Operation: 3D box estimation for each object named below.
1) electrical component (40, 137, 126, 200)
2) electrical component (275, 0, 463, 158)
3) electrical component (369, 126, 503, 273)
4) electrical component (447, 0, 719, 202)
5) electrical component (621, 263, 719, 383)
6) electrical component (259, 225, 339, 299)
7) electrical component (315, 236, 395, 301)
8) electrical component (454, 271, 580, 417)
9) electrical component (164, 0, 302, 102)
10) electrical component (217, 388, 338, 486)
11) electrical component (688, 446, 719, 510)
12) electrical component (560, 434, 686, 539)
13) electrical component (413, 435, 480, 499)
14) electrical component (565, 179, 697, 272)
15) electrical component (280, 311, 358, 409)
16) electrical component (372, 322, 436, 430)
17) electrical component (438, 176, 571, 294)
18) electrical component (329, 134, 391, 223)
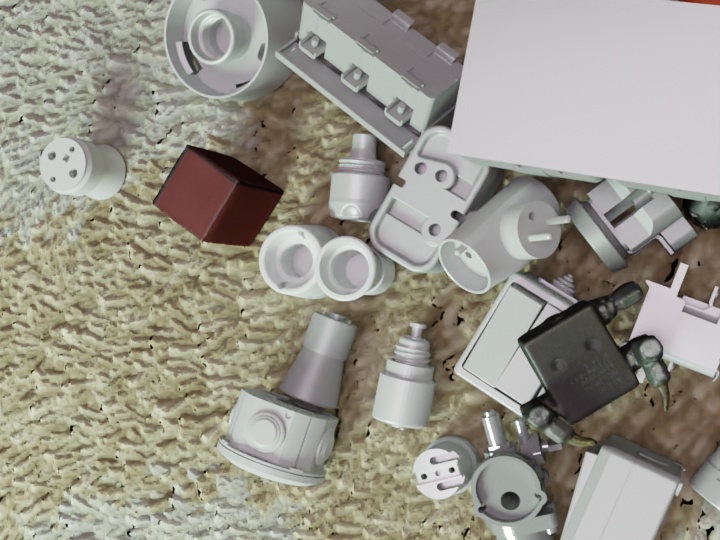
[{"bbox_3d":[-0.216,-0.079,0.837,0.045,0.055,0.045,-1,88,19],"label":"electrical component"},{"bbox_3d":[0.013,-0.145,0.752,0.121,0.063,0.079,40,60,15],"label":"electrical component"},{"bbox_3d":[0.055,-0.047,0.744,0.054,0.059,0.095,32,99,17],"label":"electrical component"},{"bbox_3d":[0.159,-0.105,0.650,0.186,0.060,0.105,11,92,19],"label":"electrical component"},{"bbox_3d":[0.209,0.038,0.699,0.064,0.042,0.081,22,96,16],"label":"electrical component"},{"bbox_3d":[-0.042,-0.007,0.781,0.055,0.047,0.055,-1,88,19],"label":"electrical component"},{"bbox_3d":[0.000,0.000,0.757,0.044,0.065,0.044,-1,88,19],"label":"electrical component"},{"bbox_3d":[0.115,0.044,0.720,0.062,0.061,0.096,33,99,16],"label":"electrical component"},{"bbox_3d":[-0.095,-0.176,0.808,0.099,0.064,0.099,5,103,24],"label":"electrical component"},{"bbox_3d":[-0.057,0.119,0.767,0.080,0.080,0.051,18,89,18],"label":"electrical component"},{"bbox_3d":[0.245,0.133,0.679,0.055,0.055,0.047,37,96,16],"label":"electrical component"},{"bbox_3d":[0.164,0.161,0.700,0.061,0.062,0.096,24,96,17],"label":"electrical component"},{"bbox_3d":[0.059,0.137,0.744,0.040,0.046,0.040,0,89,19],"label":"electrical component"},{"bbox_3d":[0.173,-0.036,0.705,0.057,0.058,0.078,-38,78,11],"label":"electrical component"},{"bbox_3d":[-0.027,0.063,0.779,0.044,0.044,0.065,20,90,18],"label":"electrical component"},{"bbox_3d":[0.034,0.076,0.758,0.040,0.040,0.078,12,92,18],"label":"electrical component"},{"bbox_3d":[0.102,-0.025,0.695,0.079,0.077,0.043,-5,121,57],"label":"electrical component"},{"bbox_3d":[0.001,-0.066,0.771,0.043,0.043,0.062,5,89,19],"label":"electrical component"}]
